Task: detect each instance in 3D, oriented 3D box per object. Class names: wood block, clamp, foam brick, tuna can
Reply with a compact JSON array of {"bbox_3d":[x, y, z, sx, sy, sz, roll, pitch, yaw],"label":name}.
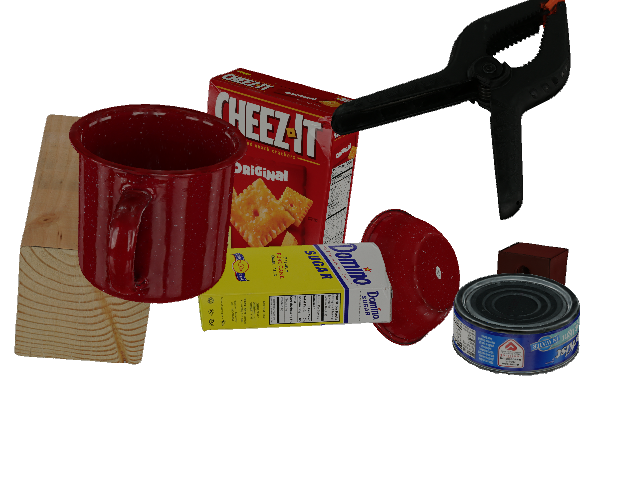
[{"bbox_3d":[-0.173,-0.008,0.805,0.090,0.091,0.206,6,30,-13],"label":"wood block"},{"bbox_3d":[0.135,-0.112,0.818,0.165,0.209,0.036,38,-22,28],"label":"clamp"},{"bbox_3d":[0.197,0.045,0.998,0.053,0.078,0.051,8,15,30],"label":"foam brick"},{"bbox_3d":[0.132,0.055,0.724,0.086,0.034,0.086,-3,25,1],"label":"tuna can"}]

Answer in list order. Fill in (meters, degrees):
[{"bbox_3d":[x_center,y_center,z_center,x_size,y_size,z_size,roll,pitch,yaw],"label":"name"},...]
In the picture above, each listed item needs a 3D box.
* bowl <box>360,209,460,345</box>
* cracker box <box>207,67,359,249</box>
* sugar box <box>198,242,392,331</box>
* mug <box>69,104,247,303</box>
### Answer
[{"bbox_3d":[0.114,0.040,1.236,0.055,0.162,0.161,-9,-6,40],"label":"bowl"},{"bbox_3d":[-0.051,-0.068,1.201,0.164,0.214,0.072,19,28,24],"label":"cracker box"},{"bbox_3d":[-0.026,0.041,1.000,0.176,0.048,0.093,-5,28,-5],"label":"sugar box"},{"bbox_3d":[-0.090,-0.014,0.567,0.093,0.081,0.117,8,27,0],"label":"mug"}]
